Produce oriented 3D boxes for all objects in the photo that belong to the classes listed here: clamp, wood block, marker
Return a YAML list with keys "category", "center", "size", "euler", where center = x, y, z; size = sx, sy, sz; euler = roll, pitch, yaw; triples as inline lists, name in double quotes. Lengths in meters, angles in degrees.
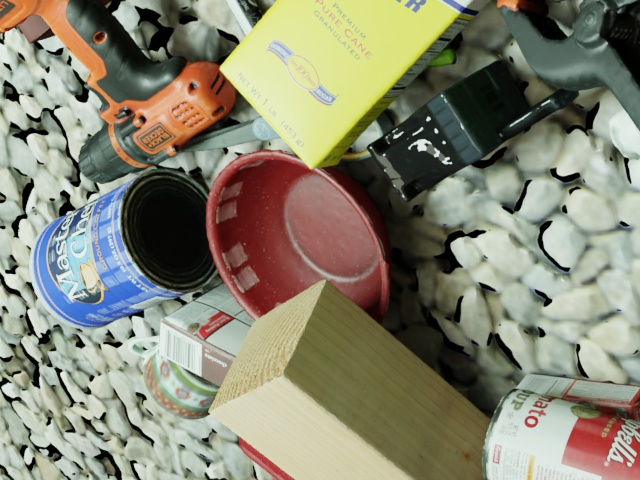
- category: "clamp"
  center: [0.155, -0.103, 0.561]
  size: [0.172, 0.039, 0.120]
  euler: [20, 97, 59]
- category: "wood block"
  center: [0.039, 0.135, 0.744]
  size: [0.206, 0.090, 0.091]
  euler: [41, 136, -16]
- category: "marker"
  center: [-0.061, -0.176, 0.757]
  size: [0.020, 0.020, 0.121]
  euler: [-28, 94, 44]

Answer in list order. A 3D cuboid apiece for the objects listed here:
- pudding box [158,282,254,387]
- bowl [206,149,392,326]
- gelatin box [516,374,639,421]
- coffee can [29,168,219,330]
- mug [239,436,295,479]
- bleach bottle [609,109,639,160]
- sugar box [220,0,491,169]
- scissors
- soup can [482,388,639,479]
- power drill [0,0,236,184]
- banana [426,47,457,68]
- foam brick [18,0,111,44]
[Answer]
- category: "pudding box"
  center: [-0.057, 0.078, 0.841]
  size: [0.114, 0.089, 0.039]
  euler: [24, 124, 28]
- category: "bowl"
  center: [-0.005, 0.001, 0.779]
  size: [0.162, 0.055, 0.162]
  euler: [19, 125, 29]
- category: "gelatin box"
  center: [0.178, 0.132, 0.718]
  size: [0.089, 0.030, 0.073]
  euler: [2, 114, 39]
- category: "coffee can"
  center: [-0.160, 0.010, 0.881]
  size: [0.141, 0.102, 0.103]
  euler: [-21, 98, 44]
- category: "mug"
  center: [-0.014, 0.154, 0.836]
  size: [0.082, 0.117, 0.093]
  euler: [32, 89, 29]
- category: "bleach bottle"
  center: [0.240, -0.111, 0.515]
  size: [0.251, 0.067, 0.102]
  euler: [-33, 76, 49]
- category: "sugar box"
  center: [0.029, -0.136, 0.648]
  size: [0.093, 0.048, 0.176]
  euler: [47, 115, 9]
- category: "scissors"
  center: [-0.035, -0.101, 0.779]
  size: [0.202, 0.016, 0.096]
  euler: [10, 117, 35]
- category: "soup can"
  center: [0.161, 0.137, 0.666]
  size: [0.102, 0.068, 0.068]
  euler: [13, 120, 32]
- category: "power drill"
  center: [-0.179, -0.128, 0.810]
  size: [0.187, 0.057, 0.185]
  euler: [41, 138, -25]
- category: "banana"
  center: [0.008, -0.176, 0.694]
  size: [0.070, 0.037, 0.198]
  euler: [-37, 89, 22]
- category: "foam brick"
  center: [-0.205, -0.198, 0.843]
  size: [0.078, 0.051, 0.053]
  euler: [-20, 100, 44]
